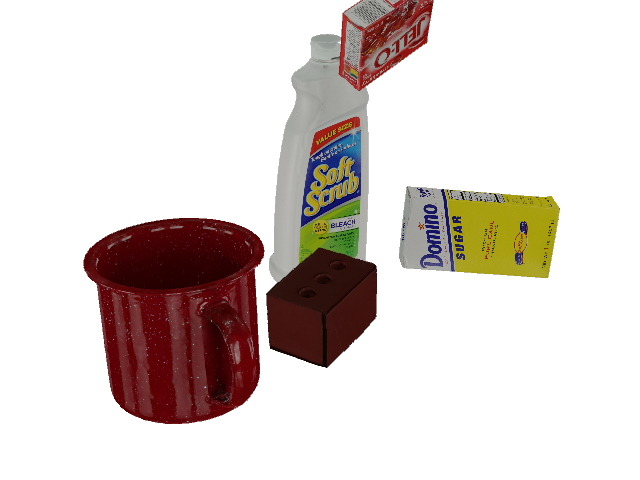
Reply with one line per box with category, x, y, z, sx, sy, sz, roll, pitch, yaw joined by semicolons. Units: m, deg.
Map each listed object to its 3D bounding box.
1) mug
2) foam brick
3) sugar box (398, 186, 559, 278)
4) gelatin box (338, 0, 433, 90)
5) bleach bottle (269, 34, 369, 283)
mug;-0.067;0.047;0.557;0.093;0.081;0.117;-18;29;-32
foam brick;0.002;0.049;0.803;0.053;0.051;0.078;16;35;27
sugar box;0.185;-0.009;1.256;0.176;0.093;0.048;2;22;-3
gelatin box;0.057;-0.179;0.904;0.089;0.030;0.073;-37;-25;-24
bleach bottle;-0.002;-0.078;1.064;0.102;0.251;0.068;-10;28;-18
